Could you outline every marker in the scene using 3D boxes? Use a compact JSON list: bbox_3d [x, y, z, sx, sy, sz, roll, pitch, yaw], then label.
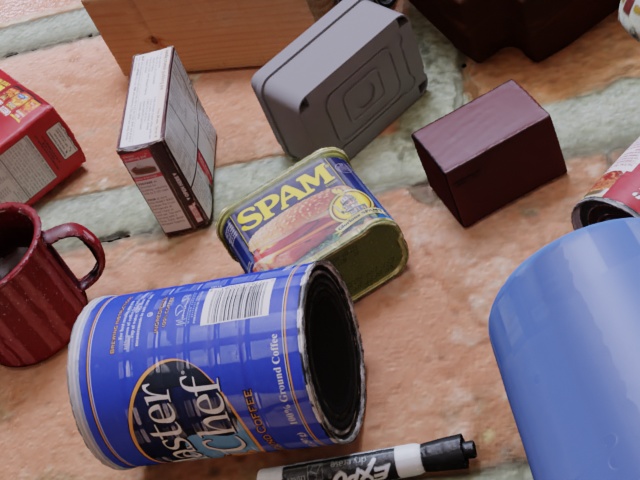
[{"bbox_3d":[0.025,0.123,0.576,0.121,0.020,0.020,-13,44,15],"label":"marker"}]

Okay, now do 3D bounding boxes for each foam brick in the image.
[{"bbox_3d":[0.108,-0.056,0.686,0.078,0.053,0.051,-28,42,-2],"label":"foam brick"}]

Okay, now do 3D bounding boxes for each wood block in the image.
[{"bbox_3d":[-0.083,-0.205,0.903,0.206,0.090,0.090,0,49,27],"label":"wood block"}]

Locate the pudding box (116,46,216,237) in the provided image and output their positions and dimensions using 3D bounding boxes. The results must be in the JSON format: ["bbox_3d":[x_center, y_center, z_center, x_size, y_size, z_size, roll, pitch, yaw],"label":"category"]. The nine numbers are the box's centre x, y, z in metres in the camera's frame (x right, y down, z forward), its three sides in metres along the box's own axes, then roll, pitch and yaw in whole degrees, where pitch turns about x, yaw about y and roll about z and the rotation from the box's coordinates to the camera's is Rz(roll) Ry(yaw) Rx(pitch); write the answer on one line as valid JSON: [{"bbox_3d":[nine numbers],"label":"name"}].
[{"bbox_3d":[-0.111,-0.074,0.786,0.039,0.090,0.113,-15,44,11],"label":"pudding box"}]

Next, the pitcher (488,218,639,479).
[{"bbox_3d":[0.146,0.116,0.430,0.149,0.145,0.243,-16,48,1],"label":"pitcher"}]

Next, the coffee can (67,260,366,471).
[{"bbox_3d":[-0.056,0.072,0.605,0.140,0.102,0.102,-10,45,18],"label":"coffee can"}]

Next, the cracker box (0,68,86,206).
[{"bbox_3d":[-0.321,-0.048,0.883,0.213,0.072,0.164,-42,44,-15],"label":"cracker box"}]

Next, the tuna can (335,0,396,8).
[{"bbox_3d":[0.037,-0.228,0.868,0.034,0.086,0.086,1,49,25],"label":"tuna can"}]

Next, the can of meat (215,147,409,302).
[{"bbox_3d":[-0.005,0.001,0.686,0.102,0.057,0.084,-31,45,-4],"label":"can of meat"}]

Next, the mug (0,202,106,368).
[{"bbox_3d":[-0.204,0.029,0.739,0.117,0.081,0.093,-28,42,-1],"label":"mug"}]

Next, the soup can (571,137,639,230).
[{"bbox_3d":[0.200,-0.029,0.602,0.102,0.068,0.069,-44,45,-18],"label":"soup can"}]
